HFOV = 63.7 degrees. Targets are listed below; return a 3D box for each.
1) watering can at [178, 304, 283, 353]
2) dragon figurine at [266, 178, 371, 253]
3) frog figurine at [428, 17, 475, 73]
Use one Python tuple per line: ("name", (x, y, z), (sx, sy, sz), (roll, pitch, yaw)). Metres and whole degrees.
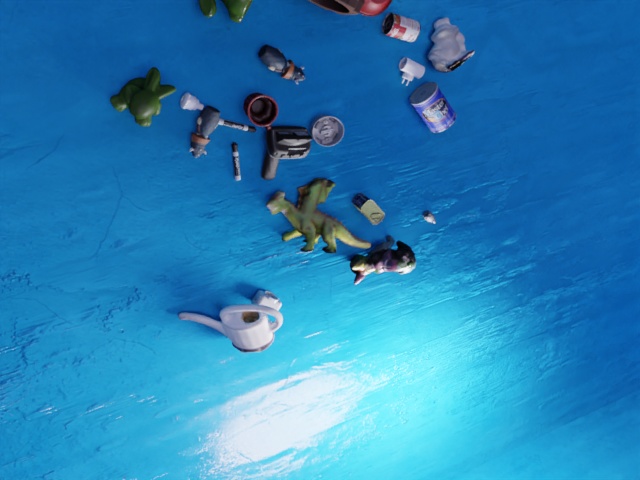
("watering can", (-0.294, 0.297, 1.779), (0.347, 0.106, 0.219), (-4, 134, 7))
("dragon figurine", (0.005, -0.088, 1.748), (0.410, 0.123, 0.240), (1, 104, -25))
("frog figurine", (0.410, -0.637, 1.691), (0.137, 0.122, 0.160), (-34, 86, 4))
